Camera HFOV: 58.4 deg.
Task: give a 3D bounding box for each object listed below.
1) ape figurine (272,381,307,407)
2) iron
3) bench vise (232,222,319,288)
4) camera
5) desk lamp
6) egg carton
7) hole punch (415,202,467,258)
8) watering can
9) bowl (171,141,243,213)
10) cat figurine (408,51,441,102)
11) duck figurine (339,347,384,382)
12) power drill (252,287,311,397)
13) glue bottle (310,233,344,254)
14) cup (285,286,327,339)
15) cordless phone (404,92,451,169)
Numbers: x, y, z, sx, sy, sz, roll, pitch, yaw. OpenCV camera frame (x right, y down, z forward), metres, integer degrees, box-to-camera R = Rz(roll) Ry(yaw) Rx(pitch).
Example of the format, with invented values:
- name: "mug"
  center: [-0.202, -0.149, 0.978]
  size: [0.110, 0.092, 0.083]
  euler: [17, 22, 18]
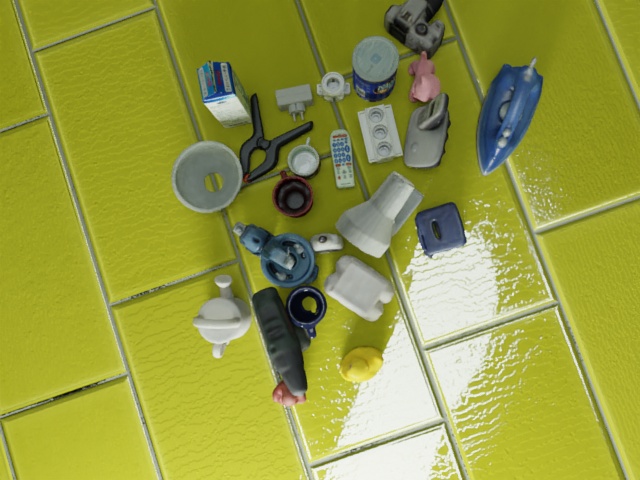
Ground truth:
- name: "ape figurine"
  center: [-0.068, 0.346, 1.280]
  size: [0.077, 0.092, 0.076]
  euler: [24, 87, 5]
- name: "iron"
  center: [0.423, -0.276, 1.278]
  size: [0.118, 0.141, 0.258]
  euler: [19, 87, 5]
- name: "bench vise"
  center: [-0.107, 0.034, 1.244]
  size: [0.207, 0.220, 0.121]
  euler: [15, 86, 5]
- name: "camera"
  center: [0.240, -0.523, 1.330]
  size: [0.143, 0.101, 0.137]
  euler: [38, 88, 6]
- name: "desk lamp"
  center: [0.133, -0.063, 1.241]
  size: [0.118, 0.213, 0.203]
  euler: [37, 88, 6]
- name: "egg carton"
  center: [0.090, 0.108, 1.302]
  size: [0.150, 0.069, 0.107]
  euler: [33, 88, 5]
- name: "hole punch"
  center: [0.270, -0.021, 1.291]
  size: [0.101, 0.091, 0.109]
  euler: [-16, 84, 2]
- name: "watering can"
  center: [-0.218, 0.167, 1.252]
  size: [0.101, 0.194, 0.173]
  euler: [-17, 84, 2]
- name: "bowl"
  center: [-0.256, -0.143, 1.340]
  size: [0.167, 0.075, 0.167]
  euler: [0, 85, 3]
- name: "cat figurine"
  center: [0.240, -0.366, 1.308]
  size: [0.067, 0.118, 0.128]
  euler: [-3, 85, 3]
- name: "duck figurine"
  center: [0.093, 0.282, 1.279]
  size: [0.104, 0.086, 0.077]
  euler: [-23, 84, 1]
- name: "power drill"
  center: [-0.073, 0.212, 1.233]
  size: [0.075, 0.208, 0.229]
  euler: [-24, 84, 1]
- name: "glue bottle"
  center: [0.012, 0.005, 1.263]
  size: [0.078, 0.173, 0.037]
  euler: [-6, 85, 3]
- name: "cup"
  center: [-0.024, 0.161, 1.291]
  size: [0.091, 0.095, 0.118]
  euler: [-14, 84, 2]
- name: "cordless phone"
  center: [0.242, -0.240, 1.264]
  size: [0.094, 0.185, 0.148]
  euler: [7, 86, 4]
